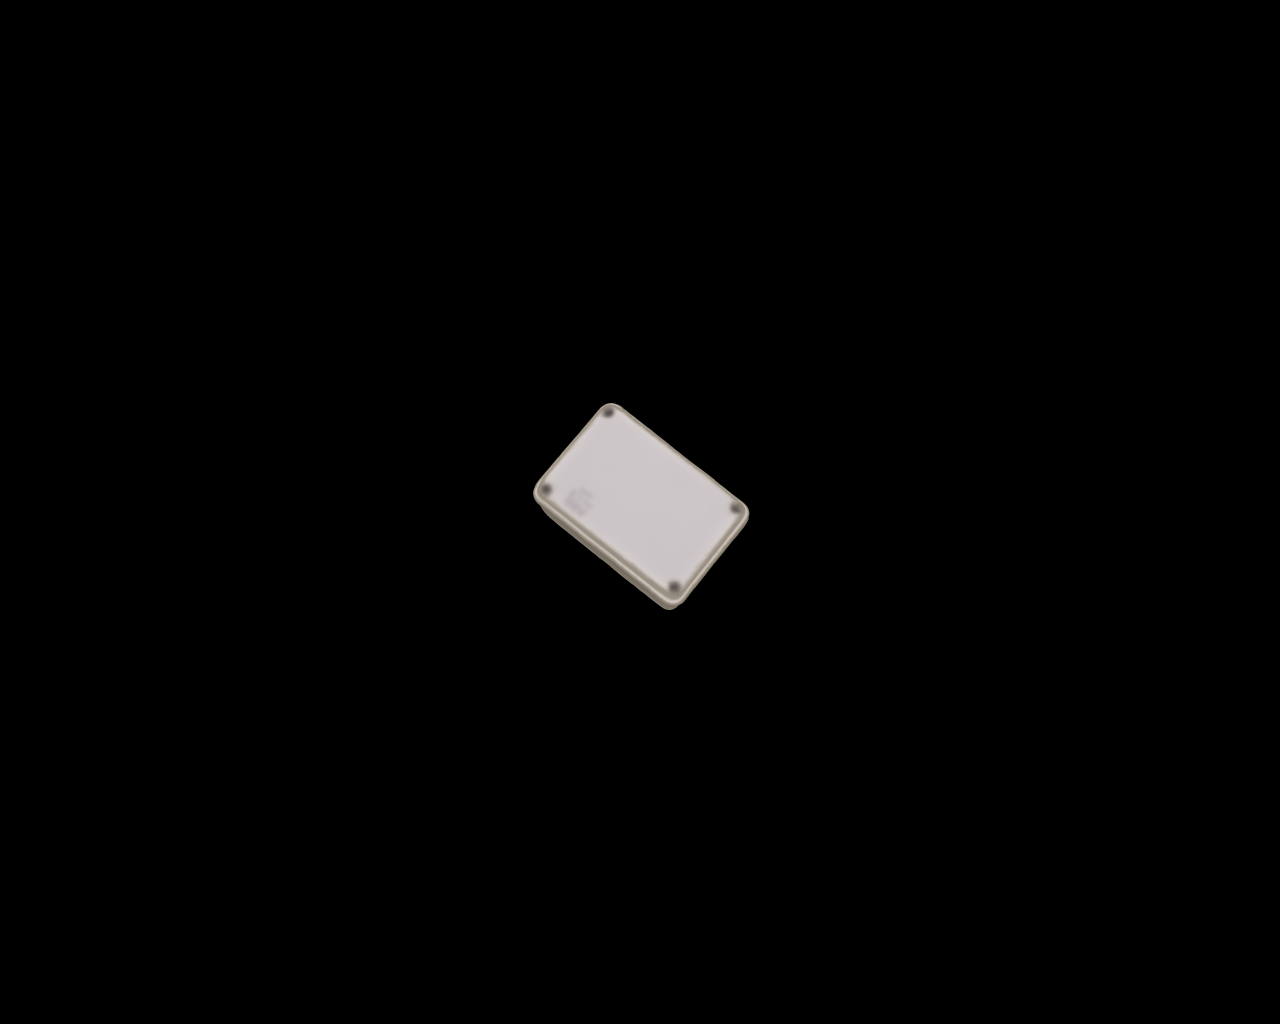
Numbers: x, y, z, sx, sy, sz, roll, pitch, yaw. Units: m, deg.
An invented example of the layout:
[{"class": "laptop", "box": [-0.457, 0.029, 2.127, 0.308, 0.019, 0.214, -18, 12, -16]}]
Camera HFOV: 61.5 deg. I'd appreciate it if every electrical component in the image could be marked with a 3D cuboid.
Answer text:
[{"class": "electrical component", "box": [0.001, -0.003, 0.650, 0.113, 0.078, 0.057, 38, -9, 7]}]
